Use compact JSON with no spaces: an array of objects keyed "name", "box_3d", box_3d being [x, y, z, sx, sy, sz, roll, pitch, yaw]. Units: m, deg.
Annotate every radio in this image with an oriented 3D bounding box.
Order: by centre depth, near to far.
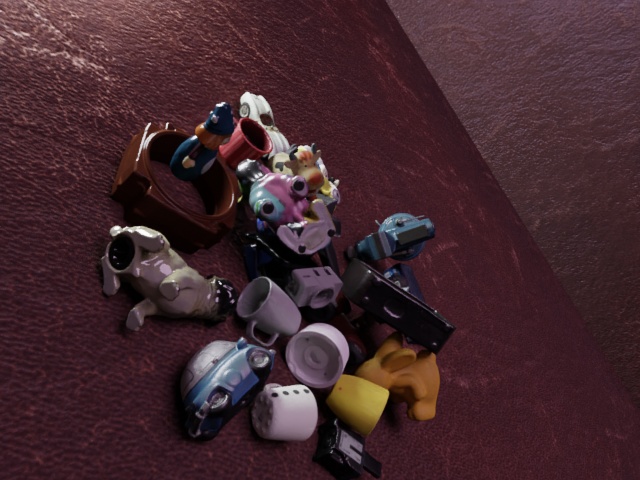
[{"name":"radio","box_3d":[0.152,0.131,1.073,0.229,0.073,0.131,32,3,-12]}]

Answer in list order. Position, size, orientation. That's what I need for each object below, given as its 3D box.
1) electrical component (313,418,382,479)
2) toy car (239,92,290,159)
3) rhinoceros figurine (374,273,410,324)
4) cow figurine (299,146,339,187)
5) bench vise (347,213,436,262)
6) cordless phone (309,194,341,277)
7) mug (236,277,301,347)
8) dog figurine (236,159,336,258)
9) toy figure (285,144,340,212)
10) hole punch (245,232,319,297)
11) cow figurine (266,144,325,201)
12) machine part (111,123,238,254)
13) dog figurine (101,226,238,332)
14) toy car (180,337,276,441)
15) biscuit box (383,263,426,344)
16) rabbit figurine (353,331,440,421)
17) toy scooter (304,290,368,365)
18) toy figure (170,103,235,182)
[{"name":"electrical component","box_3d":[0.049,0.366,0.915,0.119,0.048,0.075,41,33,-22]},{"name":"toy car","box_3d":[-0.130,-0.263,1.284,0.073,0.056,0.202,-5,63,-55]},{"name":"rhinoceros figurine","box_3d":[0.167,0.140,1.240,0.073,0.112,0.190,53,23,-6]},{"name":"cow figurine","box_3d":[-0.008,-0.159,1.343,0.167,0.068,0.098,54,25,-2]},{"name":"bench vise","box_3d":[0.172,0.008,1.350,0.129,0.224,0.240,60,1,1]},{"name":"cordless phone","box_3d":[-0.003,-0.004,1.185,0.089,0.147,0.184,-24,113,-22]},{"name":"mug","box_3d":[-0.084,0.135,0.937,0.107,0.081,0.109,41,43,-35]},{"name":"dog figurine","box_3d":[-0.082,-0.066,1.030,0.191,0.108,0.219,54,-12,-25]},{"name":"toy figure","box_3d":[-0.026,-0.134,1.256,0.180,0.089,0.082,49,34,-16]},{"name":"hole punch","box_3d":[-0.082,0.051,1.030,0.142,0.092,0.116,10,26,-46]},{"name":"cow figurine","box_3d":[-0.051,-0.139,1.118,0.085,0.195,0.127,-22,116,-23]},{"name":"machine part","box_3d":[-0.243,-0.093,0.936,0.201,0.087,0.201,31,38,-31]},{"name":"dog figurine","box_3d":[-0.222,0.054,0.828,0.172,0.121,0.190,67,19,14]},{"name":"toy car","box_3d":[-0.146,0.203,0.776,0.103,0.109,0.161,37,39,16]},{"name":"biscuit box","box_3d":[0.225,0.157,1.349,0.062,0.059,0.203,15,48,-44]},{"name":"rabbit figurine","box_3d":[0.146,0.270,1.051,0.173,0.162,0.122,5,23,-19]},{"name":"toy scooter","box_3d":[0.046,0.155,1.095,0.184,0.075,0.135,56,30,-3]},{"name":"toy figure","box_3d":[-0.180,-0.154,0.848,0.057,0.154,0.064,20,44,-39]}]
